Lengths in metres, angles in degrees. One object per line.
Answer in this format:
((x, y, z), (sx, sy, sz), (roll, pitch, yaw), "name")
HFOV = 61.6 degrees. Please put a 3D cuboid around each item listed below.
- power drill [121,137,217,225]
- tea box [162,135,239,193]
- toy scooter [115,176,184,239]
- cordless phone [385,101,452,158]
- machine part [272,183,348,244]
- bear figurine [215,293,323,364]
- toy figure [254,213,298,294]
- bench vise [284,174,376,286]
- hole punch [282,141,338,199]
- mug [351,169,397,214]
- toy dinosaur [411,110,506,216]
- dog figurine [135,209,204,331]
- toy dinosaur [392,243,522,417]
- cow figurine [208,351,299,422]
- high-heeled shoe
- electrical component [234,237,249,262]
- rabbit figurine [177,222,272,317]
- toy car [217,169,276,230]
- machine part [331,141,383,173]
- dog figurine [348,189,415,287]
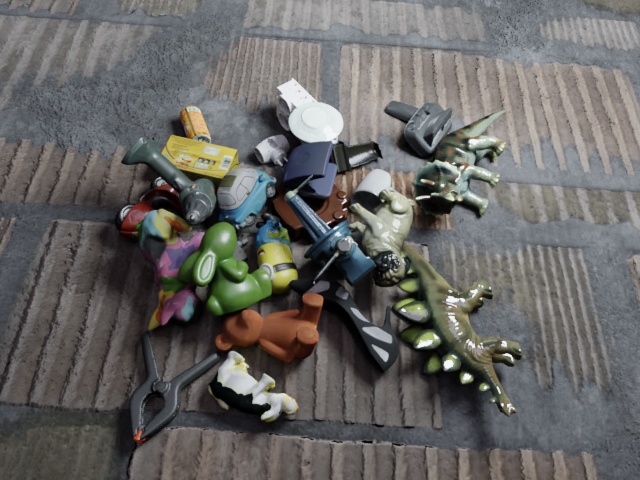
((-0.305, -0.124, 1.123), (0.207, 0.232, 0.086), (36, 101, -7), "power drill")
((-0.289, -0.178, 1.278), (0.170, 0.068, 0.098), (14, 58, 6), "tea box")
((-0.356, -0.059, 1.201), (0.135, 0.075, 0.184), (29, 57, 10), "toy scooter")
((0.239, -0.306, 1.402), (0.184, 0.088, 0.146), (25, 60, 24), "cordless phone")
((-0.024, -0.078, 1.246), (0.179, 0.056, 0.179), (1, 58, -2), "machine part")
((-0.102, 0.165, 1.055), (0.196, 0.131, 0.120), (14, 48, -2), "bear figurine")
((-0.097, 0.029, 1.162), (0.089, 0.082, 0.180), (-4, 57, -5), "toy figure")
((0.006, -0.010, 1.101), (0.129, 0.223, 0.240), (-41, 82, 5), "bench vise")
((-0.024, -0.164, 1.219), (0.116, 0.092, 0.142), (8, 59, 8), "hole punch")
((0.139, -0.115, 1.268), (0.110, 0.080, 0.107), (18, 51, 10), "mug")
((0.341, -0.195, 1.316), (0.192, 0.131, 0.405), (17, 53, 6), "toy dinosaur")
((-0.310, 0.070, 1.087), (0.191, 0.108, 0.219), (33, 56, -27), "dog figurine")
((0.257, 0.150, 1.105), (0.199, 0.104, 0.472), (-15, 50, -8), "toy dinosaur")
((-0.126, 0.293, 1.008), (0.167, 0.068, 0.098), (32, 67, 18), "cow figurine")
((0.043, 0.171, 1.084), (0.249, 0.086, 0.145), (16, 60, 0), "high-heeled shoe")
((-0.190, 0.033, 1.186), (0.094, 0.021, 0.063), (-33, 67, -22), "electrical component")
((-0.200, 0.054, 1.062), (0.159, 0.121, 0.170), (-21, 101, -39), "rabbit figurine")
((-0.180, -0.106, 1.209), (0.109, 0.102, 0.161), (7, 57, 38), "toy car")
((0.088, -0.213, 1.334), (0.139, 0.039, 0.084), (-13, 90, -19), "machine part")
((0.163, 0.001, 1.152), (0.172, 0.121, 0.191), (-27, 60, -4), "dog figurine")
